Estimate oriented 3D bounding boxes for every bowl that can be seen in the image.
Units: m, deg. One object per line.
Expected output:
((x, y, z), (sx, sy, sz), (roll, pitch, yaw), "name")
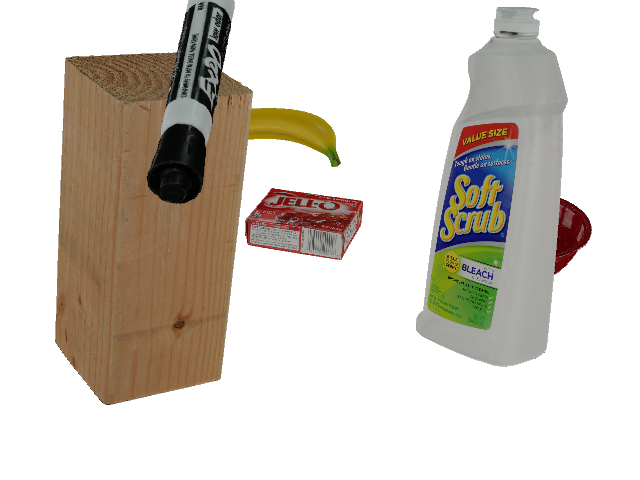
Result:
((0.206, 0.002, 1.145), (0.162, 0.055, 0.162), (-1, 30, 0), "bowl")

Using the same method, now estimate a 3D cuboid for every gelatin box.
((-0.014, -0.017, 0.946), (0.089, 0.030, 0.073), (9, 26, 13), "gelatin box")

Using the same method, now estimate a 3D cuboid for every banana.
((-0.063, -0.129, 1.256), (0.198, 0.037, 0.069), (8, 40, 17), "banana")

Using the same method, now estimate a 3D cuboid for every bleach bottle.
((0.126, -0.042, 0.775), (0.067, 0.251, 0.103), (-12, 21, -38), "bleach bottle")

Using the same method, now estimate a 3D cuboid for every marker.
((-0.046, -0.056, 0.393), (0.020, 0.020, 0.121), (0, 43, 2), "marker")

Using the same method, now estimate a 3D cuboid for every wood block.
((-0.113, -0.010, 0.695), (0.090, 0.206, 0.090), (-9, 30, -33), "wood block")
